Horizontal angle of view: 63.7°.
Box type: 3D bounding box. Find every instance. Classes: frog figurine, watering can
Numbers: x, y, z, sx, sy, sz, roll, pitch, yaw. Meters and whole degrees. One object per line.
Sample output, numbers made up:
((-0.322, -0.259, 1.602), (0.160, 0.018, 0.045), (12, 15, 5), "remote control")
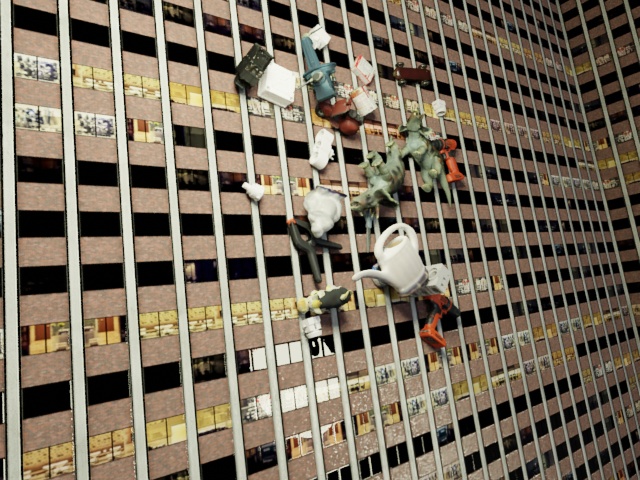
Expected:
((0.005, -0.081, 1.605), (0.123, 0.161, 0.136), (5, -14, 40), "frog figurine")
((0.242, 0.094, 1.698), (0.103, 0.222, 0.354), (-18, 21, 49), "watering can")
